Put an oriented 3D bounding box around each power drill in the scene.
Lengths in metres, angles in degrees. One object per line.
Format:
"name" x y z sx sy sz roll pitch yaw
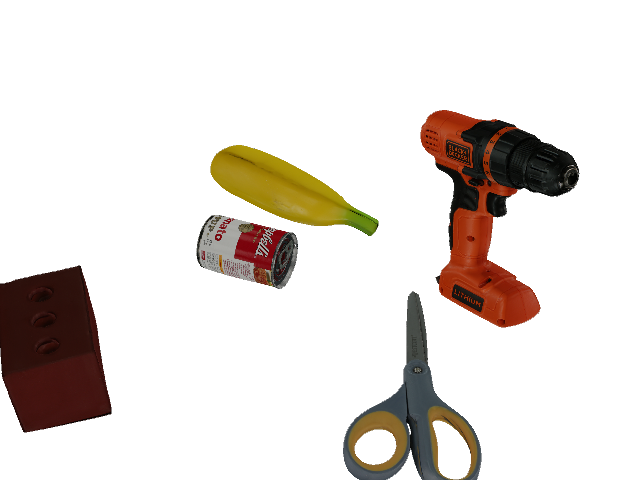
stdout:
"power drill" 0.165 -0.018 0.987 0.057 0.188 0.185 -17 27 -27

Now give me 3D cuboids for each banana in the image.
"banana" -0.040 -0.040 0.779 0.069 0.037 0.198 39 -7 -36

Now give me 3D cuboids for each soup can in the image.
"soup can" -0.086 0.012 1.261 0.102 0.068 0.068 14 5 20

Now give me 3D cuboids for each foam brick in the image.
"foam brick" -0.156 0.063 0.624 0.053 0.051 0.078 -13 42 -10

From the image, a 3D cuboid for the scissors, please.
"scissors" 0.050 0.100 0.732 0.096 0.016 0.202 -7 34 -10
